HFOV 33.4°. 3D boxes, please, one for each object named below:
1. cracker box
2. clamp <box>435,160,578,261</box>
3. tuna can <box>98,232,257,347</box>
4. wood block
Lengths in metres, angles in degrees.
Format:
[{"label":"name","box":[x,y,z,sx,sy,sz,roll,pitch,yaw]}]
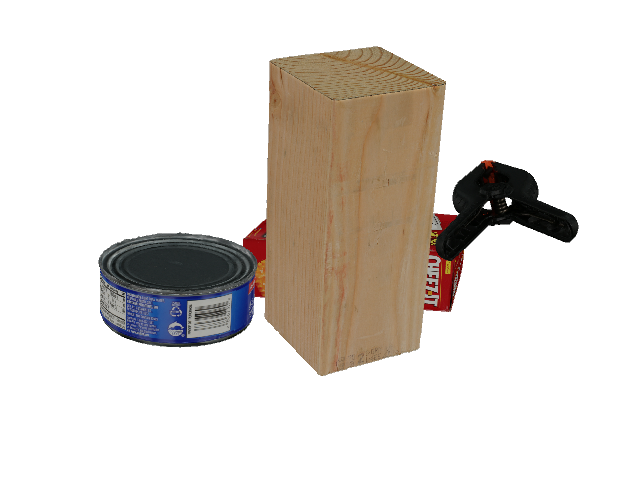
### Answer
[{"label":"cracker box","box":[0.040,0.016,1.128,0.214,0.072,0.164,4,15,11]},{"label":"clamp","box":[0.171,-0.032,0.967,0.120,0.039,0.171,0,28,13]},{"label":"tuna can","box":[-0.078,0.026,0.585,0.086,0.034,0.086,3,20,-1]},{"label":"wood block","box":[0.020,-0.022,0.756,0.090,0.206,0.091,-12,31,-26]}]
